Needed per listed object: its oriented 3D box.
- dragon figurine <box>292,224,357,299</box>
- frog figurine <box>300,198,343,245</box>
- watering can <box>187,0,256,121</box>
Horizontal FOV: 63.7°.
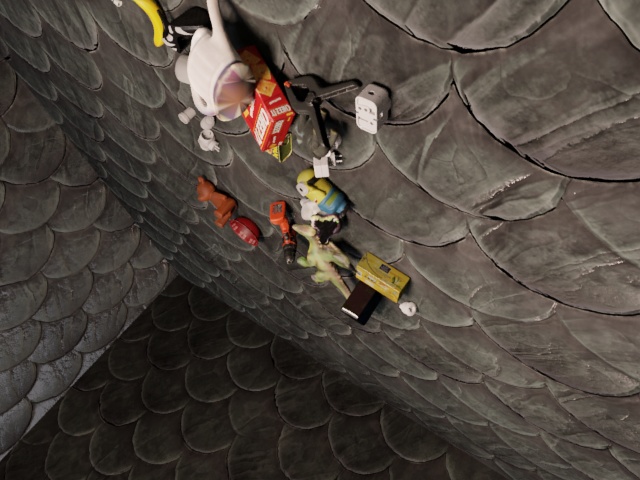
[{"bbox_3d":[0.043,0.088,1.794,0.407,0.123,0.242,47,164,-14],"label":"dragon figurine"},{"bbox_3d":[0.005,-0.083,1.650,0.135,0.122,0.163,46,-167,-34],"label":"frog figurine"},{"bbox_3d":[-0.240,-0.432,1.211,0.227,0.105,0.339,48,137,28],"label":"watering can"}]
